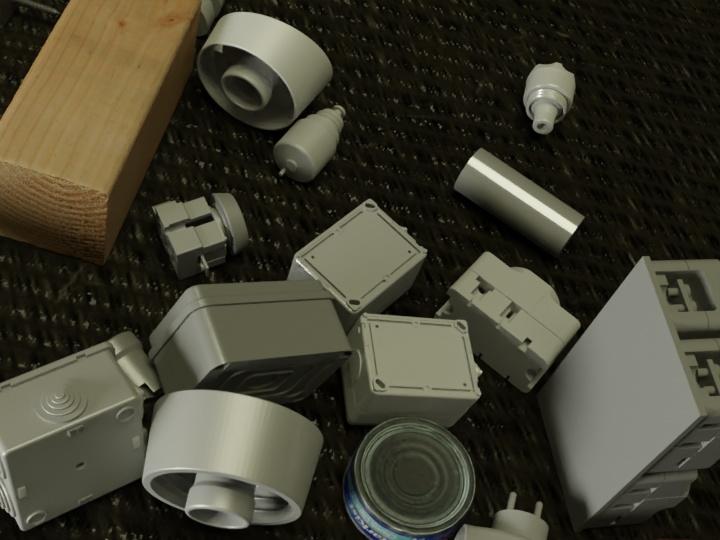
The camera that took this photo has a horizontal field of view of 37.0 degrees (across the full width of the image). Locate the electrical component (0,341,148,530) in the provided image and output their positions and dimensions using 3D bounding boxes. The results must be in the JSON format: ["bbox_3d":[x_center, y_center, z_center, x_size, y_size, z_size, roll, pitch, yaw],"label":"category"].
[{"bbox_3d":[-0.178,0.102,0.650,0.100,0.099,0.048,-22,52,-26],"label":"electrical component"}]

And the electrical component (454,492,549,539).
[{"bbox_3d":[0.101,0.183,0.701,0.077,0.043,0.079,20,54,0],"label":"electrical component"}]

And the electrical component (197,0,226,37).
[{"bbox_3d":[-0.137,-0.236,0.919,0.043,0.043,0.081,19,55,-2],"label":"electrical component"}]

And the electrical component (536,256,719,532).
[{"bbox_3d":[0.187,0.086,0.700,0.060,0.186,0.105,-1,57,-15],"label":"electrical component"}]

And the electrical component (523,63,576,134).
[{"bbox_3d":[0.164,-0.147,0.938,0.043,0.043,0.062,18,57,-2],"label":"electrical component"}]

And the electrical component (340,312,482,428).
[{"bbox_3d":[0.038,0.073,0.751,0.096,0.061,0.061,5,56,-21],"label":"electrical component"}]

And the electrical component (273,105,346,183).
[{"bbox_3d":[-0.036,-0.104,0.859,0.040,0.040,0.078,32,55,8],"label":"electrical component"}]

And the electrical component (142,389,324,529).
[{"bbox_3d":[-0.081,0.123,0.658,0.108,0.108,0.060,14,61,-5],"label":"electrical component"}]

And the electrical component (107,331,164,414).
[{"bbox_3d":[-0.153,0.070,0.713,0.040,0.040,0.046,-36,77,-31],"label":"electrical component"}]

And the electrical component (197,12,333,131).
[{"bbox_3d":[-0.077,-0.160,0.854,0.099,0.099,0.064,28,61,5],"label":"electrical component"}]

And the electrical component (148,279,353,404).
[{"bbox_3d":[-0.073,0.050,0.707,0.113,0.078,0.057,-2,59,-40],"label":"electrical component"}]

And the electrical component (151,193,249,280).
[{"bbox_3d":[-0.115,-0.028,0.786,0.055,0.048,0.066,-20,64,-17],"label":"electrical component"}]

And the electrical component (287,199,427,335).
[{"bbox_3d":[0.000,0.000,0.786,0.062,0.061,0.096,43,58,14],"label":"electrical component"}]

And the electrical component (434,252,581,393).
[{"bbox_3d":[0.111,0.036,0.797,0.089,0.050,0.056,39,56,12],"label":"electrical component"}]
